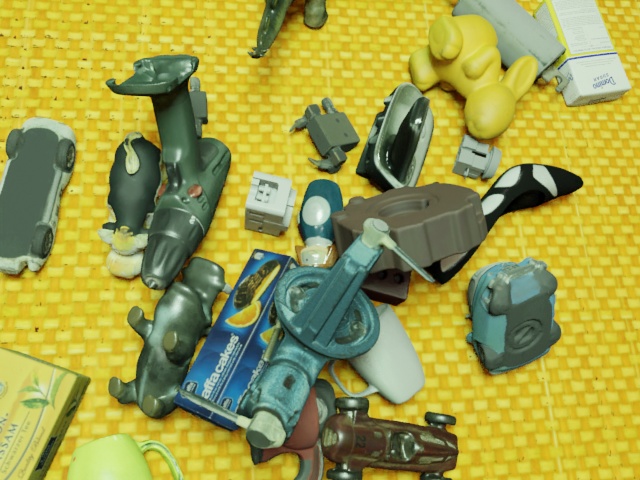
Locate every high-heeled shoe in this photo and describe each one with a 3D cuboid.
[{"bbox_3d":[0.254,-0.020,0.729,0.249,0.086,0.145,-5,76,-4],"label":"high-heeled shoe"}]

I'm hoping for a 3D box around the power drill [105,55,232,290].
[{"bbox_3d":[-0.163,-0.088,0.600,0.086,0.207,0.232,-3,36,14],"label":"power drill"}]

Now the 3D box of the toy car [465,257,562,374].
[{"bbox_3d":[0.231,0.083,0.678,0.109,0.161,0.103,-22,33,-8],"label":"toy car"}]

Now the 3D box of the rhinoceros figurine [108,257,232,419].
[{"bbox_3d":[-0.162,0.112,0.615,0.073,0.112,0.190,16,84,26],"label":"rhinoceros figurine"}]

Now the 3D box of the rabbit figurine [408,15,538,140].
[{"bbox_3d":[0.226,-0.221,0.772,0.162,0.122,0.173,-9,71,-28],"label":"rabbit figurine"}]

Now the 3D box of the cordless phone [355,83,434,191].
[{"bbox_3d":[0.114,-0.152,0.692,0.089,0.184,0.146,21,72,2],"label":"cordless phone"}]

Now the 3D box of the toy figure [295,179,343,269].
[{"bbox_3d":[-0.002,-0.002,0.698,0.057,0.064,0.154,22,64,-40],"label":"toy figure"}]

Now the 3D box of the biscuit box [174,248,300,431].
[{"bbox_3d":[-0.085,0.111,0.619,0.063,0.059,0.202,10,64,33],"label":"biscuit box"}]

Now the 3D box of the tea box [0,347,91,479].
[{"bbox_3d":[-0.335,0.212,0.578,0.098,0.068,0.169,19,73,-3],"label":"tea box"}]

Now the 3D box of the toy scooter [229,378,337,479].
[{"bbox_3d":[-0.047,0.244,0.606,0.135,0.075,0.184,1,77,-13],"label":"toy scooter"}]

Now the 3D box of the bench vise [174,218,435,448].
[{"bbox_3d":[-0.003,0.083,0.530,0.129,0.240,0.223,37,35,11],"label":"bench vise"}]

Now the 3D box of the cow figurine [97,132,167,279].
[{"bbox_3d":[-0.227,-0.041,0.654,0.068,0.098,0.167,5,72,-12],"label":"cow figurine"}]

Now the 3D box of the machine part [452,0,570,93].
[{"bbox_3d":[0.288,-0.319,0.824,0.079,0.079,0.243,-43,83,-17],"label":"machine part"}]

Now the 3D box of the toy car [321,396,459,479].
[{"bbox_3d":[0.091,0.235,0.614,0.202,0.053,0.089,19,67,-27],"label":"toy car"}]

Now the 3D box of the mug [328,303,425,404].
[{"bbox_3d":[0.071,0.149,0.651,0.109,0.081,0.107,-37,91,-23],"label":"mug"}]

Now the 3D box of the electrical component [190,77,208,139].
[{"bbox_3d":[-0.187,-0.182,0.741,0.063,0.021,0.094,-2,74,-9],"label":"electrical component"}]

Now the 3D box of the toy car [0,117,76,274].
[{"bbox_3d":[-0.357,-0.056,0.662,0.073,0.056,0.201,11,73,-12],"label":"toy car"}]

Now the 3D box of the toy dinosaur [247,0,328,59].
[{"bbox_3d":[-0.025,-0.401,0.740,0.105,0.198,0.471,13,70,-2],"label":"toy dinosaur"}]

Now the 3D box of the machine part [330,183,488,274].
[{"bbox_3d":[0.101,-0.020,0.630,0.179,0.179,0.056,-17,108,-13],"label":"machine part"}]

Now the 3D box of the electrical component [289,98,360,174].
[{"bbox_3d":[0.008,-0.145,0.750,0.078,0.045,0.102,-27,80,-44],"label":"electrical component"}]
